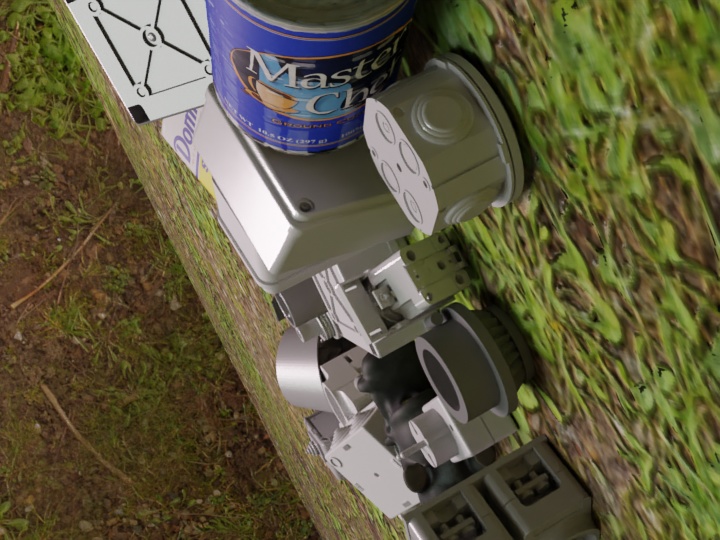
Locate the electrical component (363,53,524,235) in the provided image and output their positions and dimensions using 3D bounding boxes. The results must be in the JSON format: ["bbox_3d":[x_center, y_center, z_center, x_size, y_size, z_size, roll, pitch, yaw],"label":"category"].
[{"bbox_3d":[0.040,-0.061,0.526,0.080,0.051,0.080,57,167,22],"label":"electrical component"}]

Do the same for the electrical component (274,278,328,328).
[{"bbox_3d":[-0.034,0.016,0.931,0.043,0.077,0.079,61,168,5],"label":"electrical component"}]

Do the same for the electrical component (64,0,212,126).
[{"bbox_3d":[-0.119,-0.159,0.688,0.109,0.056,0.108,-9,119,35],"label":"electrical component"}]

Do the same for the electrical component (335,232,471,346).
[{"bbox_3d":[0.030,0.009,0.668,0.064,0.081,0.042,-38,80,49],"label":"electrical component"}]

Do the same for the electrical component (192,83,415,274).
[{"bbox_3d":[-0.025,-0.065,0.633,0.108,0.109,0.056,58,143,21],"label":"electrical component"}]

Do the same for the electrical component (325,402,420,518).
[{"bbox_3d":[0.027,0.163,0.939,0.100,0.048,0.099,43,142,-1],"label":"electrical component"}]

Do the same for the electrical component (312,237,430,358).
[{"bbox_3d":[0.000,0.000,0.806,0.108,0.056,0.109,65,167,-13],"label":"electrical component"}]

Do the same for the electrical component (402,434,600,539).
[{"bbox_3d":[0.099,0.206,0.727,0.060,0.105,0.186,53,164,38],"label":"electrical component"}]

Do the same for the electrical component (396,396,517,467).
[{"bbox_3d":[0.060,0.113,0.755,0.047,0.077,0.065,60,168,9],"label":"electrical component"}]

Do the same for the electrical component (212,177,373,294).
[{"bbox_3d":[-0.032,-0.044,0.710,0.078,0.113,0.057,55,163,28],"label":"electrical component"}]

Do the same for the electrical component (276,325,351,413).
[{"bbox_3d":[-0.040,0.098,1.108,0.064,0.099,0.099,-2,123,32],"label":"electrical component"}]

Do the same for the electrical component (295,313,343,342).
[{"bbox_3d":[-0.030,0.046,1.013,0.048,0.062,0.048,57,167,22],"label":"electrical component"}]

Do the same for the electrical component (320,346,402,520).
[{"bbox_3d":[0.020,0.158,1.049,0.089,0.062,0.150,41,155,59],"label":"electrical component"}]

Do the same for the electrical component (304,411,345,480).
[{"bbox_3d":[-0.011,0.176,1.132,0.062,0.096,0.061,41,156,60],"label":"electrical component"}]
